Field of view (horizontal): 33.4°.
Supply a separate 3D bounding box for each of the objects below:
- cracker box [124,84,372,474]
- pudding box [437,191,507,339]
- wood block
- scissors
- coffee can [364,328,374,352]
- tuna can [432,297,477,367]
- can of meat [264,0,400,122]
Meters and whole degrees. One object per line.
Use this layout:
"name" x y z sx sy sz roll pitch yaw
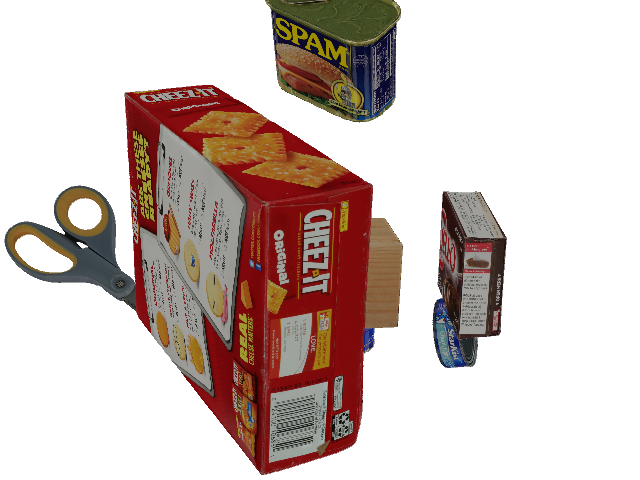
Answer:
"cracker box" -0.050 0.011 0.646 0.072 0.164 0.214 -10 26 -26
"pudding box" 0.124 0.018 0.889 0.039 0.090 0.113 -2 22 -4
"wood block" -0.031 0.034 1.058 0.206 0.091 0.090 -1 19 -9
"scissors" -0.152 0.018 0.835 0.202 0.096 0.016 20 -26 15
"coffee can" 0.028 0.082 1.520 0.103 0.140 0.103 0 22 0
"tuna can" 0.161 0.109 1.277 0.034 0.086 0.086 -7 -3 21
"can of meat" 0.010 -0.146 0.810 0.102 0.084 0.057 29 57 26
